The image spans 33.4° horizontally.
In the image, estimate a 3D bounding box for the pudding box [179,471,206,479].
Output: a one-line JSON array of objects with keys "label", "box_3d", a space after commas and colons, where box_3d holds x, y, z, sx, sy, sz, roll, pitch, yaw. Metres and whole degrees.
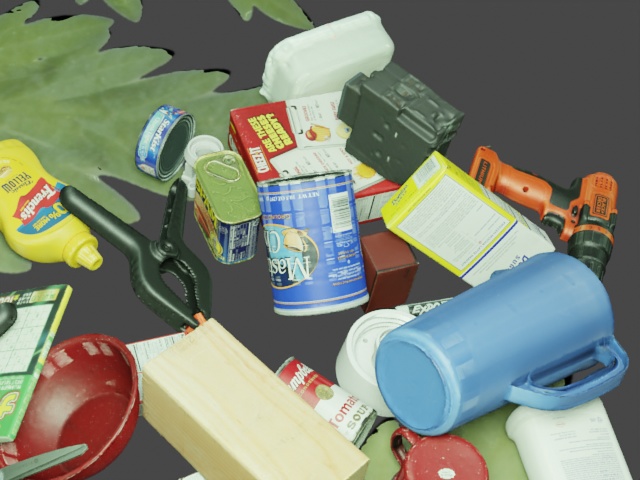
[{"label": "pudding box", "box_3d": [-0.067, 0.248, 1.013, 0.113, 0.039, 0.090, -18, 55, -24]}]

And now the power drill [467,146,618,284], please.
[{"label": "power drill", "box_3d": [0.257, -0.027, 1.263, 0.187, 0.057, 0.184, 19, 49, 3]}]

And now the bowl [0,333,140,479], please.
[{"label": "bowl", "box_3d": [-0.229, 0.171, 1.013, 0.162, 0.055, 0.162, -17, 46, 18]}]

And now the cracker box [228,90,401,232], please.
[{"label": "cracker box", "box_3d": [0.016, -0.094, 1.269, 0.213, 0.072, 0.164, -13, 56, -17]}]

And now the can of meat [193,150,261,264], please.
[{"label": "can of meat", "box_3d": [-0.104, -0.035, 1.197, 0.057, 0.084, 0.102, -16, 56, -19]}]

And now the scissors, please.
[{"label": "scissors", "box_3d": [-0.301, 0.235, 0.954, 0.202, 0.016, 0.096, -7, 64, 19]}]

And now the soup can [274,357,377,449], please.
[{"label": "soup can", "box_3d": [-0.003, 0.172, 1.063, 0.102, 0.068, 0.068, 31, 54, 14]}]

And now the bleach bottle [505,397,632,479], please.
[{"label": "bleach bottle", "box_3d": [0.263, 0.276, 1.026, 0.102, 0.068, 0.251, -5, 56, -12]}]

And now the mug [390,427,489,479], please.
[{"label": "mug", "box_3d": [0.107, 0.229, 1.025, 0.093, 0.081, 0.117, -22, 59, -23]}]

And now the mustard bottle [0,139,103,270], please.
[{"label": "mustard bottle", "box_3d": [-0.311, -0.029, 1.178, 0.192, 0.058, 0.096, 38, 56, 19]}]

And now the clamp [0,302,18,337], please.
[{"label": "clamp", "box_3d": [-0.365, 0.126, 1.043, 0.120, 0.039, 0.171, -13, 50, 26]}]

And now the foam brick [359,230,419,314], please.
[{"label": "foam brick", "box_3d": [0.069, 0.034, 1.174, 0.053, 0.078, 0.051, -13, 55, -20]}]

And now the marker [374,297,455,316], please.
[{"label": "marker", "box_3d": [0.114, 0.078, 1.183, 0.121, 0.020, 0.020, -7, 54, -14]}]

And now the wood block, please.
[{"label": "wood block", "box_3d": [-0.064, 0.182, 0.983, 0.206, 0.091, 0.090, 39, 54, 24]}]

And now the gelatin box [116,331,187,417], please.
[{"label": "gelatin box", "box_3d": [-0.169, 0.138, 1.088, 0.089, 0.030, 0.073, -11, 53, -16]}]

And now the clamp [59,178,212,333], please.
[{"label": "clamp", "box_3d": [-0.170, 0.013, 1.165, 0.164, 0.036, 0.210, -17, 65, -47]}]

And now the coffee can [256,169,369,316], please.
[{"label": "coffee can", "box_3d": [-0.007, 0.001, 1.130, 0.102, 0.103, 0.140, -10, 97, -16]}]

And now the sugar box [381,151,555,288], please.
[{"label": "sugar box", "box_3d": [0.162, -0.011, 1.162, 0.176, 0.093, 0.048, 33, 22, -28]}]

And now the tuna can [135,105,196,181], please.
[{"label": "tuna can", "box_3d": [-0.181, -0.114, 1.246, 0.034, 0.086, 0.086, 24, 53, 12]}]

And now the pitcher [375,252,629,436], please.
[{"label": "pitcher", "box_3d": [0.180, 0.109, 1.058, 0.242, 0.149, 0.145, -19, 89, -39]}]
